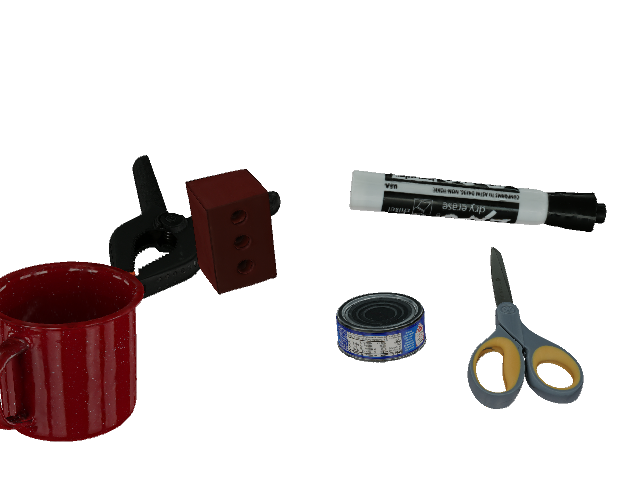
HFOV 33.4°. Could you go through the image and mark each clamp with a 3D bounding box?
[{"bbox_3d":[-0.156,-0.014,1.061,0.165,0.036,0.209,20,40,17],"label":"clamp"}]

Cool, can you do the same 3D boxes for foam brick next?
[{"bbox_3d":[-0.070,-0.008,0.840,0.053,0.078,0.051,-16,31,-18],"label":"foam brick"}]

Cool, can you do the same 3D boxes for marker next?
[{"bbox_3d":[0.075,-0.018,0.507,0.121,0.020,0.020,5,0,1],"label":"marker"}]

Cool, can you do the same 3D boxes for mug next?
[{"bbox_3d":[-0.158,0.072,0.636,0.093,0.081,0.117,12,24,21],"label":"mug"}]

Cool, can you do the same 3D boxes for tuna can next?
[{"bbox_3d":[0.058,0.082,1.022,0.086,0.034,0.086,-5,22,2],"label":"tuna can"}]

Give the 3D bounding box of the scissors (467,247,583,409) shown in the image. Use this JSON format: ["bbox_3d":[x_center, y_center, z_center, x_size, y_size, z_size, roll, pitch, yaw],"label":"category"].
[{"bbox_3d":[0.170,0.069,0.867,0.096,0.016,0.201,11,36,13],"label":"scissors"}]
